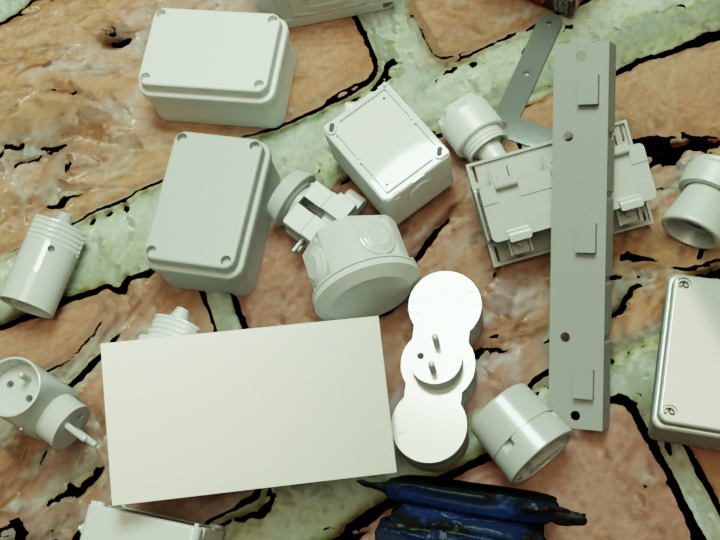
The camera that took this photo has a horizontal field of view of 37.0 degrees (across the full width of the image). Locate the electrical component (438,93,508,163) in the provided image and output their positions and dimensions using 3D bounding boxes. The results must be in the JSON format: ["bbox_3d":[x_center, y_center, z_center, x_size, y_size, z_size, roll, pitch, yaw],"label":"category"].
[{"bbox_3d":[0.092,-0.101,0.823,0.043,0.043,0.062,-32,69,-4],"label":"electrical component"}]

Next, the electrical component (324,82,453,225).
[{"bbox_3d":[0.019,-0.090,0.820,0.062,0.061,0.096,-37,68,-6],"label":"electrical component"}]

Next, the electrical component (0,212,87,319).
[{"bbox_3d":[-0.245,-0.008,0.840,0.043,0.043,0.081,14,72,14],"label":"electrical component"}]

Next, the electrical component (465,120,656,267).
[{"bbox_3d":[0.147,-0.055,0.780,0.121,0.063,0.078,-16,92,3],"label":"electrical component"}]

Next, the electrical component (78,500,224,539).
[{"bbox_3d":[-0.151,0.196,0.737,0.096,0.061,0.061,9,77,12],"label":"electrical component"}]

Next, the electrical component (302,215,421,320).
[{"bbox_3d":[0.000,0.000,0.780,0.080,0.080,0.051,-20,62,1],"label":"electrical component"}]

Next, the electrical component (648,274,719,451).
[{"bbox_3d":[0.256,0.067,0.726,0.109,0.056,0.108,8,71,12],"label":"electrical component"}]

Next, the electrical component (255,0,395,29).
[{"bbox_3d":[-0.032,-0.248,0.879,0.113,0.078,0.057,-10,71,5],"label":"electrical component"}]

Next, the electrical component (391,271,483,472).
[{"bbox_3d":[0.054,0.066,0.749,0.052,0.073,0.138,5,70,11],"label":"electrical component"}]

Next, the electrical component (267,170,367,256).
[{"bbox_3d":[-0.037,-0.044,0.821,0.055,0.048,0.066,37,79,12],"label":"electrical component"}]

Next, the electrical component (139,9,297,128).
[{"bbox_3d":[-0.115,-0.164,0.871,0.113,0.057,0.078,6,70,11],"label":"electrical component"}]

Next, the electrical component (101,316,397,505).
[{"bbox_3d":[-0.076,0.097,0.740,0.186,0.060,0.105,-5,80,-7],"label":"electrical component"}]

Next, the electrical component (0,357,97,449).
[{"bbox_3d":[-0.223,0.103,0.776,0.079,0.077,0.043,32,77,18],"label":"electrical component"}]

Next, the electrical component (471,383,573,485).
[{"bbox_3d":[0.109,0.111,0.735,0.055,0.055,0.047,-38,65,-6],"label":"electrical component"}]

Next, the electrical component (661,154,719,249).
[{"bbox_3d":[0.249,-0.050,0.778,0.045,0.045,0.055,24,75,17],"label":"electrical component"}]

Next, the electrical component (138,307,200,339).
[{"bbox_3d":[-0.147,0.066,0.797,0.043,0.043,0.081,17,73,15],"label":"electrical component"}]

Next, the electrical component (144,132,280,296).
[{"bbox_3d":[-0.112,-0.044,0.826,0.078,0.057,0.113,8,71,12],"label":"electrical component"}]
